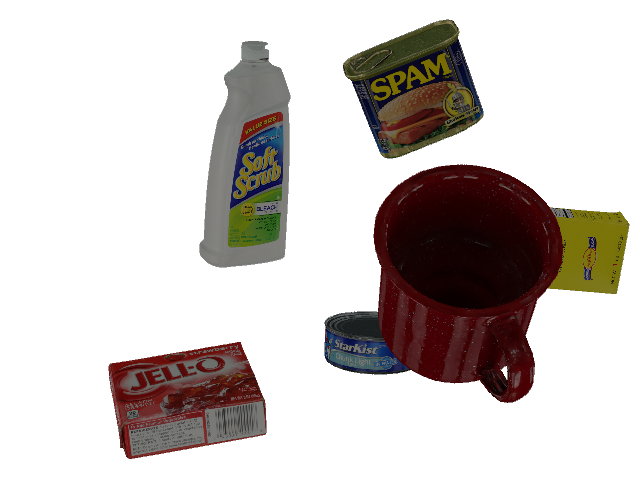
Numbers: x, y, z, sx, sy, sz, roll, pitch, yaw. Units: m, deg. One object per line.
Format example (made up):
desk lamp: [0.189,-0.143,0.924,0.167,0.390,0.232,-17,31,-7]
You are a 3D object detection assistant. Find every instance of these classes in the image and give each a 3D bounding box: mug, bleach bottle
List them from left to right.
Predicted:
bleach bottle: [-0.085,-0.099,1.217,0.102,0.251,0.068,-7,21,-25]
mug: [0.077,0.030,0.549,0.093,0.117,0.081,-20,-33,-14]

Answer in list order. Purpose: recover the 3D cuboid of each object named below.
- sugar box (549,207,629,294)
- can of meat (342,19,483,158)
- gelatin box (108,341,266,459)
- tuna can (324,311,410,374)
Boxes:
sugar box: [0.265,0.009,1.257,0.176,0.093,0.048,3,21,0]
can of meat: [0.081,-0.128,0.916,0.102,0.084,0.057,-21,26,6]
gelatin box: [-0.085,0.098,0.668,0.089,0.030,0.073,-8,25,-13]
tuna can: [0.046,0.089,0.938,0.086,0.034,0.086,2,11,-1]
